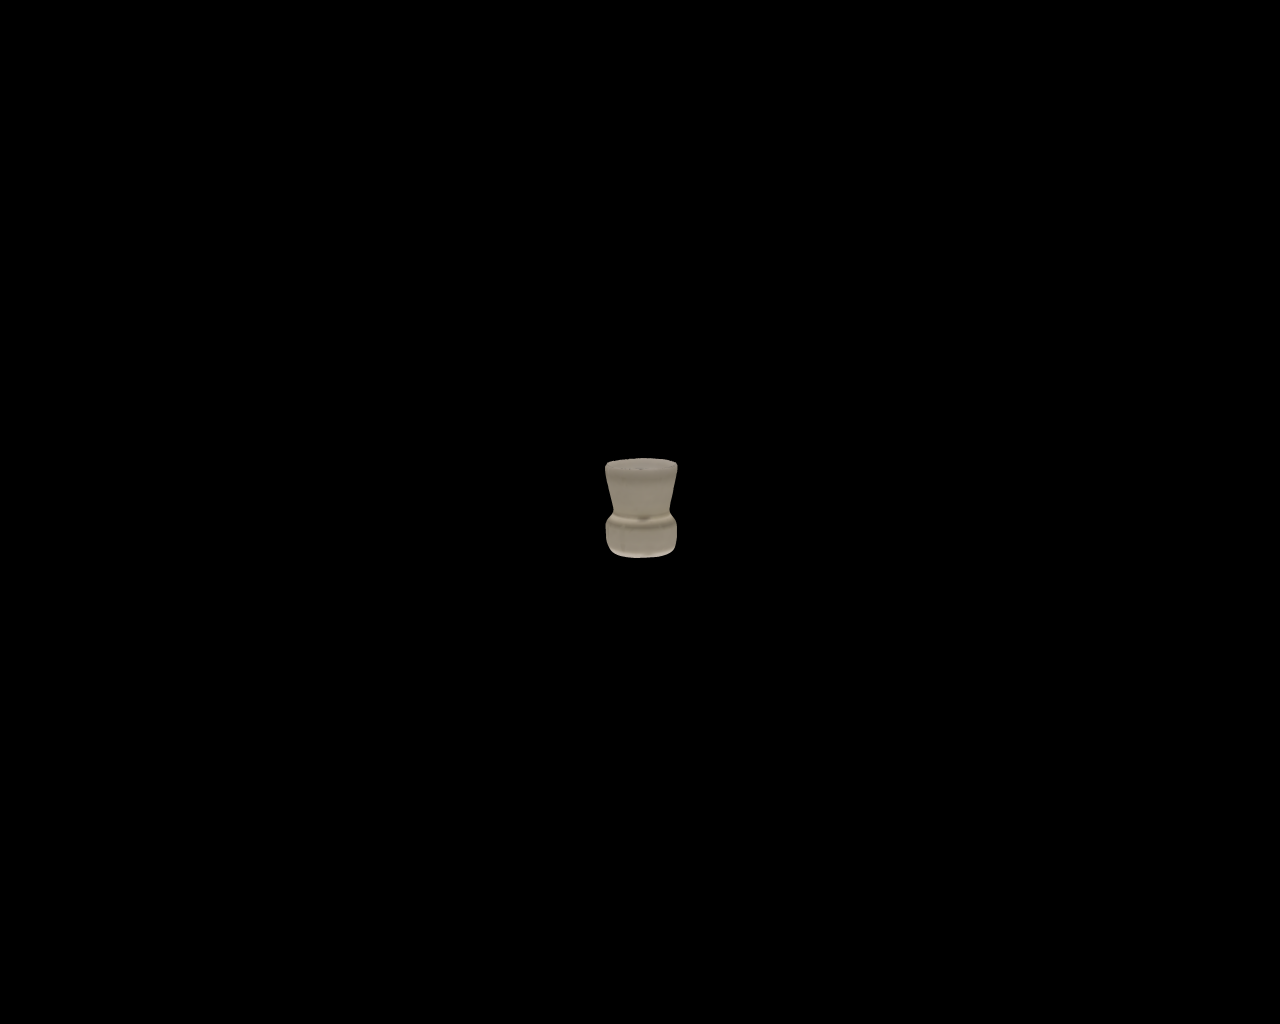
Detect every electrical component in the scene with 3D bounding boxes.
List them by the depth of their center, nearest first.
[{"bbox_3d":[0.001,-0.003,0.650,0.045,0.055,0.045,0,11,0],"label":"electrical component"}]
